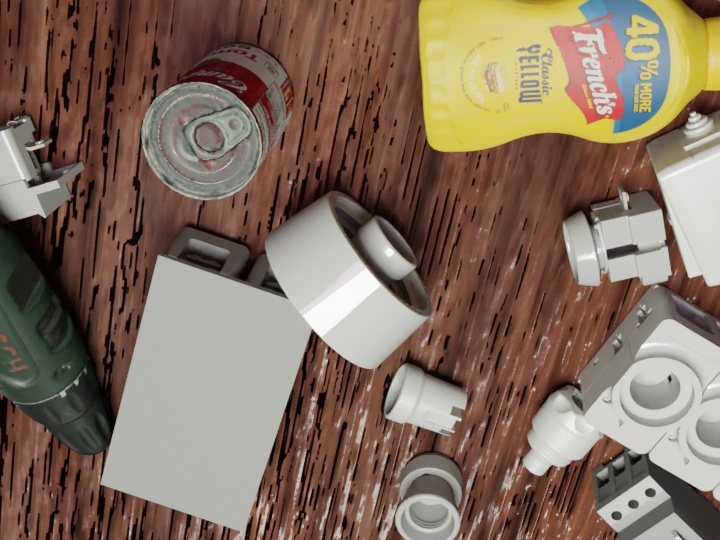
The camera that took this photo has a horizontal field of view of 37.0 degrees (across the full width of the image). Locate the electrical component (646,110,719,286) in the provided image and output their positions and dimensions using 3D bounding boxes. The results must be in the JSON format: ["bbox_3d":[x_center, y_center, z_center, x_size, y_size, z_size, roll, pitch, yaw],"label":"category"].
[{"bbox_3d":[0.206,-0.047,0.637,0.061,0.061,0.096,-24,109,18],"label":"electrical component"}]

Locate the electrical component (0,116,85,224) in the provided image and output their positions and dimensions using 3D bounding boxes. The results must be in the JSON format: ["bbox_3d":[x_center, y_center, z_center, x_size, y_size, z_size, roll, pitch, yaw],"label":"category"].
[{"bbox_3d":[-0.229,-0.064,0.702,0.081,0.042,0.063,-15,108,14],"label":"electrical component"}]

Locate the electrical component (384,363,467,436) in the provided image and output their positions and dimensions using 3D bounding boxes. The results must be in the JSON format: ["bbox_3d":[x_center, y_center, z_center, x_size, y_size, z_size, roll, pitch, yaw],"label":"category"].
[{"bbox_3d":[0.045,0.090,0.736,0.046,0.040,0.040,21,116,-9],"label":"electrical component"}]

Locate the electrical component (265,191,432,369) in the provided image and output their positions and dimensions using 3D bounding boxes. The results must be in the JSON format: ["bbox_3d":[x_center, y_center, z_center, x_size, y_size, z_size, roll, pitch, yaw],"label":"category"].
[{"bbox_3d":[0.000,0.000,0.666,0.060,0.108,0.108,-39,104,15],"label":"electrical component"}]

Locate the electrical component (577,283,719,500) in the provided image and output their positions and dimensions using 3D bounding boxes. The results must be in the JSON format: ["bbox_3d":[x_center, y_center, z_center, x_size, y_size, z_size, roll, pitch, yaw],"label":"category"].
[{"bbox_3d":[0.230,0.090,0.696,0.150,0.061,0.089,30,115,-6],"label":"electrical component"}]

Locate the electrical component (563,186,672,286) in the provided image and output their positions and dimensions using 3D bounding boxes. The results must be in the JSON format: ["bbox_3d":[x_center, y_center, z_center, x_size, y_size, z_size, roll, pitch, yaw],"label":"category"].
[{"bbox_3d":[0.158,-0.017,0.667,0.055,0.048,0.066,-13,112,5],"label":"electrical component"}]

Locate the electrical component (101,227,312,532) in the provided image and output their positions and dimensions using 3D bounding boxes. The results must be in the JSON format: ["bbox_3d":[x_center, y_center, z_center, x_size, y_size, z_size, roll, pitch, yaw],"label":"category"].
[{"bbox_3d":[-0.100,0.074,0.736,0.105,0.060,0.186,19,115,-1],"label":"electrical component"}]

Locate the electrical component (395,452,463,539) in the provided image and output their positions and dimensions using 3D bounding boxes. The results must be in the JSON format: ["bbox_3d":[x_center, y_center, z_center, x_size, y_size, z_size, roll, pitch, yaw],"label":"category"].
[{"bbox_3d":[0.049,0.161,0.757,0.045,0.055,0.045,3,114,6],"label":"electrical component"}]

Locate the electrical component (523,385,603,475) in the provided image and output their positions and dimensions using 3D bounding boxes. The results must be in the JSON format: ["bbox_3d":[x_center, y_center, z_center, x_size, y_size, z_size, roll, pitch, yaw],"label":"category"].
[{"bbox_3d":[0.135,0.113,0.730,0.043,0.043,0.062,30,116,-6],"label":"electrical component"}]

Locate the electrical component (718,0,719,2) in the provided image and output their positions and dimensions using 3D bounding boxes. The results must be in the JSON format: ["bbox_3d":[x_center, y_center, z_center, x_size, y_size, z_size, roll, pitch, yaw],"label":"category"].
[{"bbox_3d":[0.249,-0.163,0.588,0.077,0.043,0.079,31,114,-6],"label":"electrical component"}]
